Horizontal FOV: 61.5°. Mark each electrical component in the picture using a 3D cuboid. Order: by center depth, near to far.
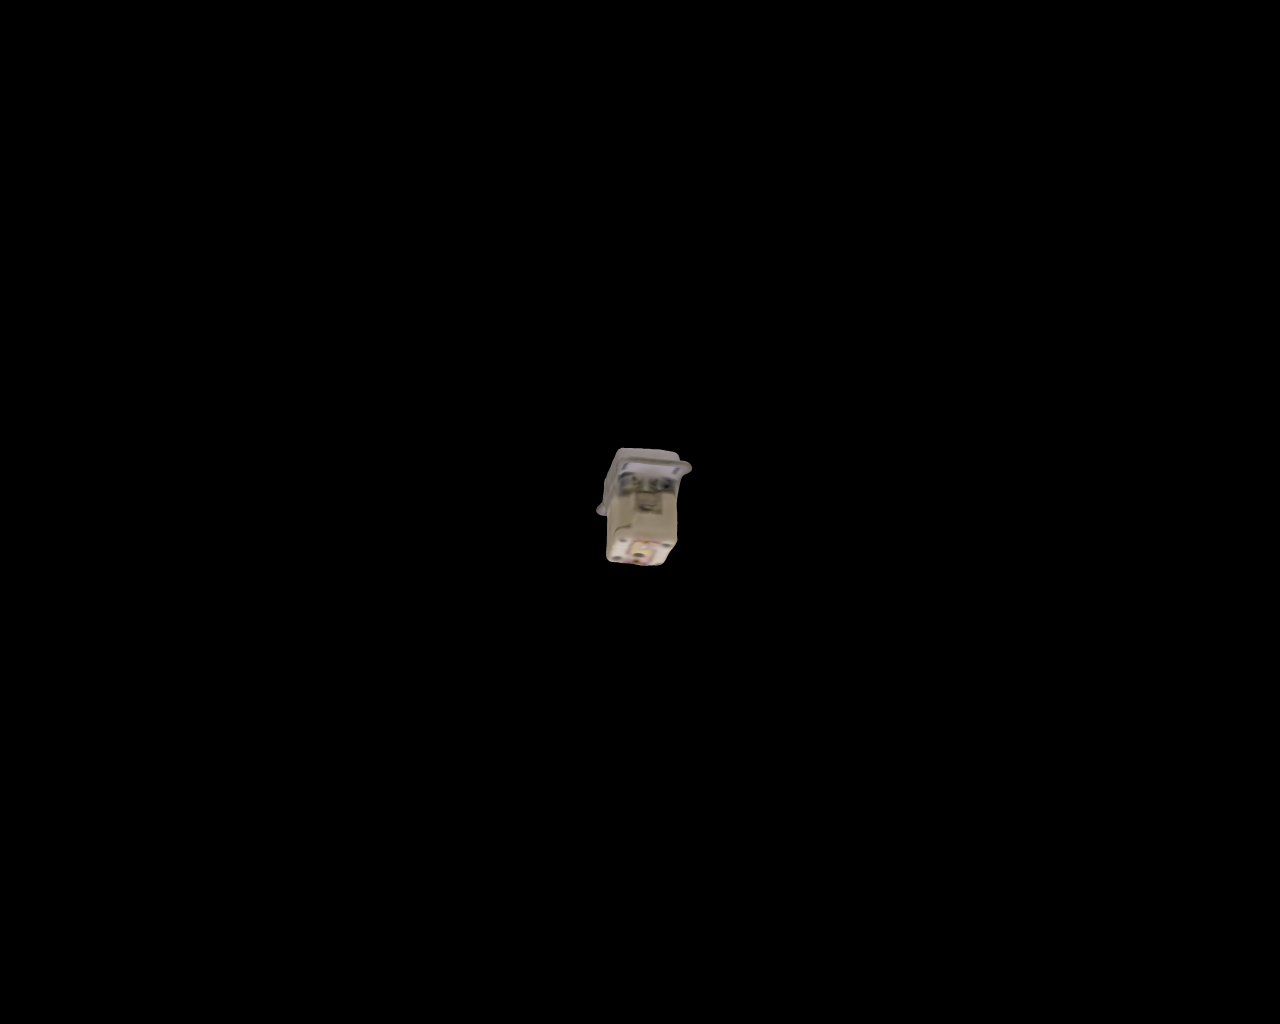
[{"bbox_3d":[0.001,-0.003,0.650,0.042,0.064,0.081,5,-24,-10],"label":"electrical component"}]
